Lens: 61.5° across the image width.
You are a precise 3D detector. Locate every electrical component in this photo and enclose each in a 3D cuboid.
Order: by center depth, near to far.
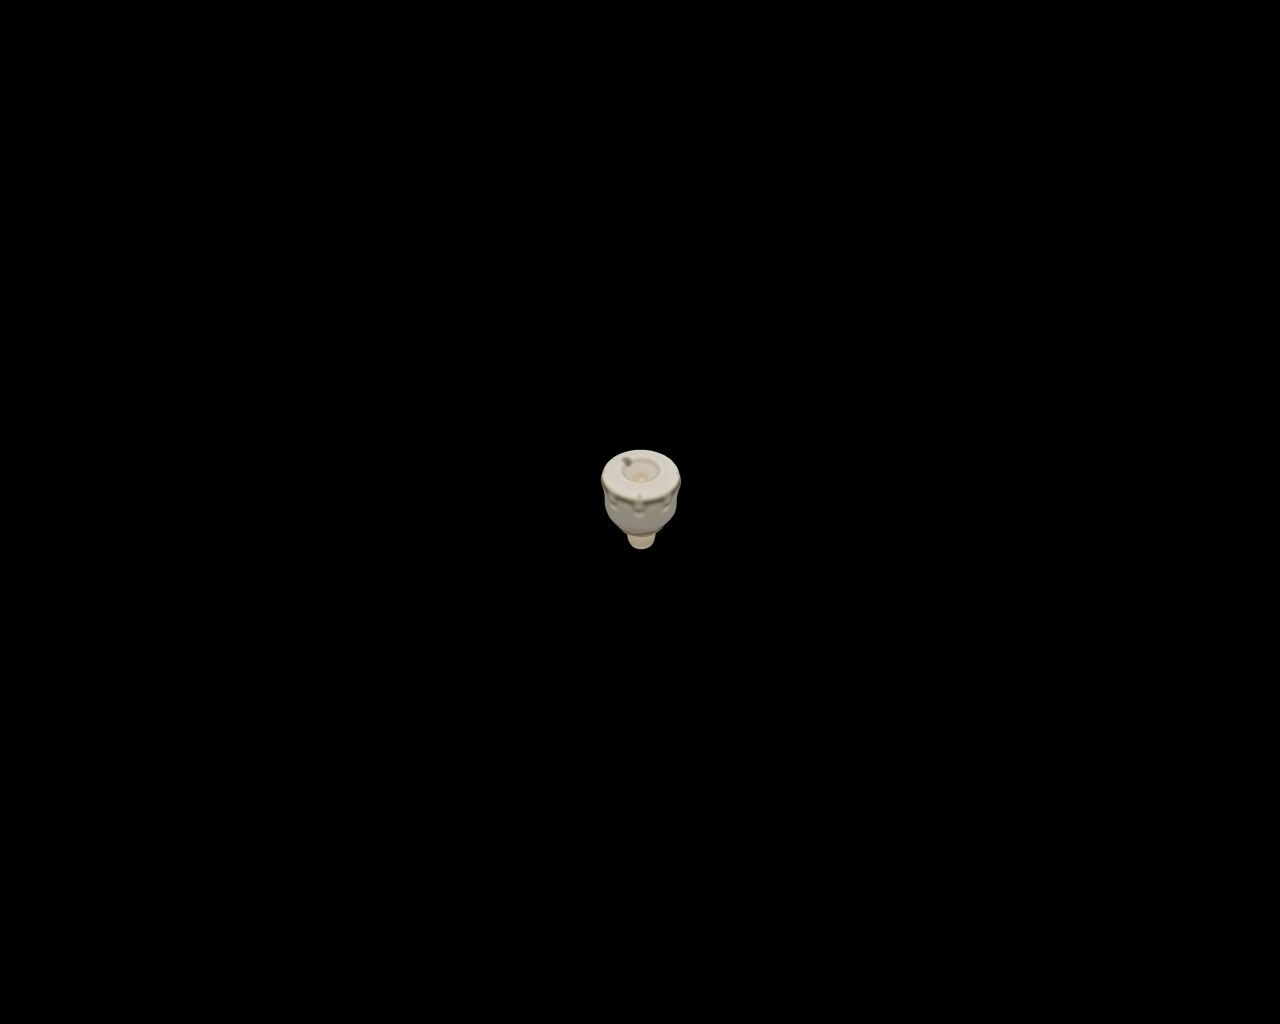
[{"bbox_3d":[0.001,-0.003,0.650,0.048,0.062,0.048,0,42,0],"label":"electrical component"}]
